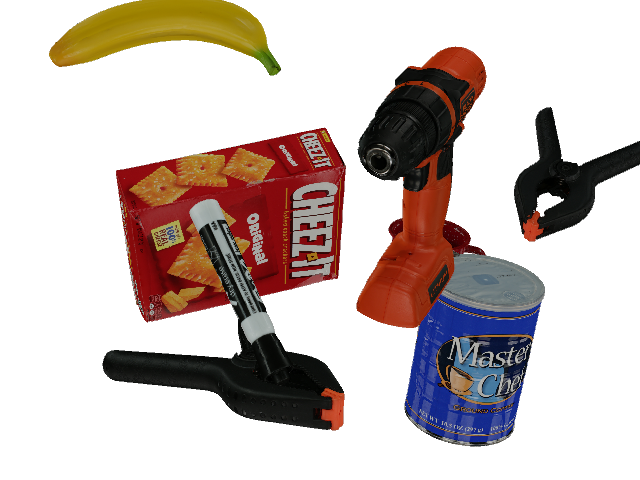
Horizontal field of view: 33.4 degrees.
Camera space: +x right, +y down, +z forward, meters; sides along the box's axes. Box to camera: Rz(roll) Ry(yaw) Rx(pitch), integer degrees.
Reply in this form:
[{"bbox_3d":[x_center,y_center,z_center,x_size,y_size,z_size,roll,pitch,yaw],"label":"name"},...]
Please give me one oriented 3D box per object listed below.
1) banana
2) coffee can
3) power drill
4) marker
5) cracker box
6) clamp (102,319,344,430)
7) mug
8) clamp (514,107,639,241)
[{"bbox_3d":[-0.133,-0.180,0.923,0.197,0.069,0.037,1,-33,-3],"label":"banana"},{"bbox_3d":[0.135,0.096,0.951,0.103,0.140,0.103,6,23,-3],"label":"coffee can"},{"bbox_3d":[0.068,-0.032,0.779,0.057,0.188,0.184,18,33,19],"label":"power drill"},{"bbox_3d":[-0.046,0.030,0.627,0.020,0.121,0.020,-23,-21,-10],"label":"marker"},{"bbox_3d":[-0.086,-0.012,1.067,0.213,0.164,0.072,-12,48,-14],"label":"cracker box"},{"bbox_3d":[-0.054,0.107,0.895,0.210,0.036,0.164,13,21,35],"label":"clamp"},{"bbox_3d":[0.132,0.029,1.220,0.117,0.081,0.093,5,25,-2],"label":"mug"},{"bbox_3d":[0.241,-0.070,1.087,0.120,0.039,0.171,29,55,31],"label":"clamp"}]
